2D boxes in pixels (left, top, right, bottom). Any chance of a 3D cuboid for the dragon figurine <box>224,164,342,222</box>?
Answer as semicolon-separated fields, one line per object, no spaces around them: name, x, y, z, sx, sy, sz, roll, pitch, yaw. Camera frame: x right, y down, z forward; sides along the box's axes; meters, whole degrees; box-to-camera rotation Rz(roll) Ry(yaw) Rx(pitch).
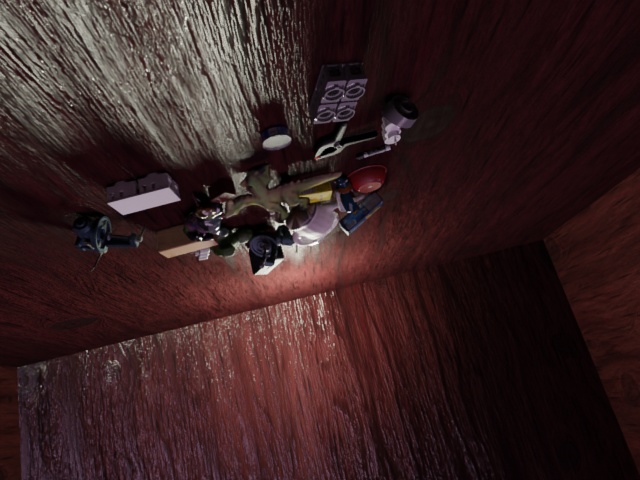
dragon figurine;-0.148;-0.178;1.738;0.407;0.124;0.240;-30;150;17

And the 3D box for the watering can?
watering can;0.006;-0.104;2.071;0.344;0.106;0.222;-43;143;16

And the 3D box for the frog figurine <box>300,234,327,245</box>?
frog figurine;-0.049;-0.037;2.216;0.137;0.123;0.159;-1;180;23
